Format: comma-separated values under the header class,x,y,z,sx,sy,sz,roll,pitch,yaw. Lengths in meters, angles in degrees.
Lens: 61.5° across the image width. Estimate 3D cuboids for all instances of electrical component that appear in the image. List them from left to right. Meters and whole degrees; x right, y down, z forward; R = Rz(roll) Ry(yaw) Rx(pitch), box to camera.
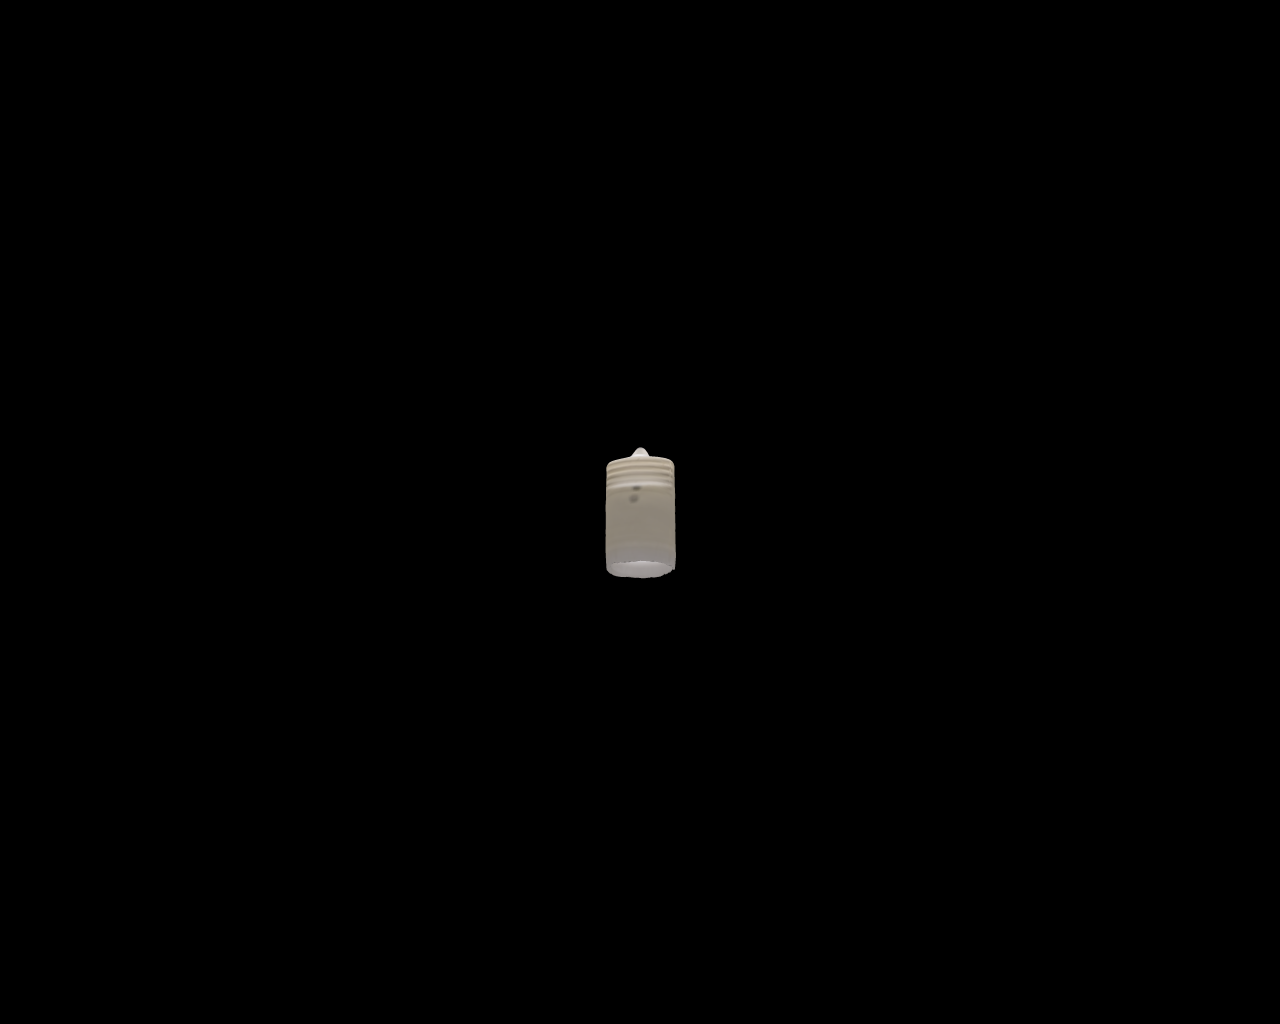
class,x,y,z,sx,sy,sz,roll,pitch,yaw
electrical component,0.001,-0.003,0.650,0.043,0.081,0.043,0,-18,0
